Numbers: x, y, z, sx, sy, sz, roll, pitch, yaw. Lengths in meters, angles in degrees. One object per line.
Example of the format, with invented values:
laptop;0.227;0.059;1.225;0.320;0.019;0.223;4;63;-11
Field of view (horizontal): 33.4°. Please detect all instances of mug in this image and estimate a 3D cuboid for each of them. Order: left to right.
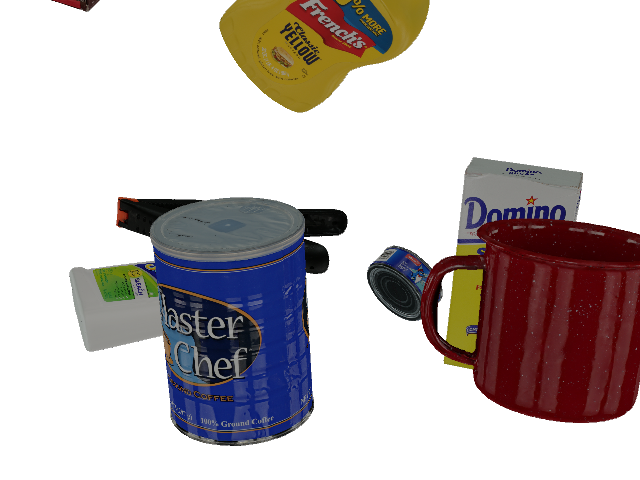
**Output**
mug;0.108;0.038;0.528;0.117;0.081;0.093;4;13;-2

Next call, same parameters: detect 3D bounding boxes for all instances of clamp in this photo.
clamp;-0.079;-0.010;0.942;0.210;0.036;0.164;6;13;-1

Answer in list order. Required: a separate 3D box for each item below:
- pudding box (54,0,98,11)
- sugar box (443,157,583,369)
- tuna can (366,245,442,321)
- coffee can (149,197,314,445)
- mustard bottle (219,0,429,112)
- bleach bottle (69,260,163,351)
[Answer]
pudding box;-0.193;-0.222;0.806;0.090;0.039;0.113;18;38;5
sugar box;0.158;0.025;0.884;0.093;0.176;0.048;9;25;15
tuna can;0.094;0.050;1.211;0.033;0.086;0.086;-43;23;-27
coffee can;-0.058;0.053;0.728;0.103;0.140;0.103;-2;21;1
mustard bottle;0.017;-0.161;0.733;0.192;0.096;0.058;-24;23;48
bleach bottle;-0.146;0.055;1.195;0.250;0.068;0.103;-11;36;-16
